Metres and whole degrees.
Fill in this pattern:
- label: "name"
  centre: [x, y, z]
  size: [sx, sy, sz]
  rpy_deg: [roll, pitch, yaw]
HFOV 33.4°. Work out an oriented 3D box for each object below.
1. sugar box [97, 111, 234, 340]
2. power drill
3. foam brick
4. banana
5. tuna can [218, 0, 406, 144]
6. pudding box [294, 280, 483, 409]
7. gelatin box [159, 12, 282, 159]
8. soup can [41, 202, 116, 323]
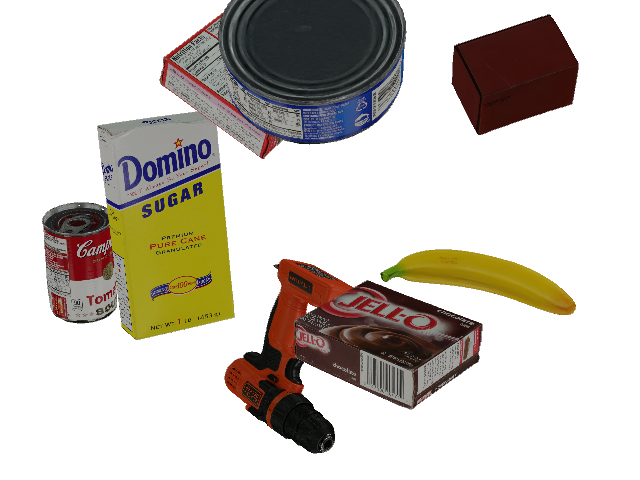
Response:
- label: "sugar box"
  centre: [-0.127, -0.014, 0.889]
  size: [0.093, 0.176, 0.048]
  rpy_deg: [-12, 20, -25]
- label: "power drill"
  centre: [-0.024, 0.128, 1.220]
  size: [0.057, 0.188, 0.185]
  rpy_deg: [15, 10, -45]
- label: "foam brick"
  centre: [0.143, -0.123, 0.790]
  size: [0.078, 0.051, 0.053]
  rpy_deg: [-18, -28, -5]
- label: "banana"
  centre: [0.164, 0.041, 1.106]
  size: [0.198, 0.037, 0.069]
  rpy_deg: [8, 39, 11]
- label: "tuna can"
  centre: [-0.003, -0.087, 0.497]
  size: [0.086, 0.086, 0.034]
  rpy_deg: [0, -32, 3]
- label: "pudding box"
  centre: [0.050, 0.075, 0.799]
  size: [0.114, 0.039, 0.089]
  rpy_deg: [22, 33, 35]
- label: "gelatin box"
  centre: [-0.048, -0.105, 0.697]
  size: [0.089, 0.073, 0.030]
  rpy_deg: [36, -34, 11]
- label: "soup can"
  centre: [-0.238, 0.023, 1.058]
  size: [0.068, 0.102, 0.068]
  rpy_deg: [2, 28, -1]
